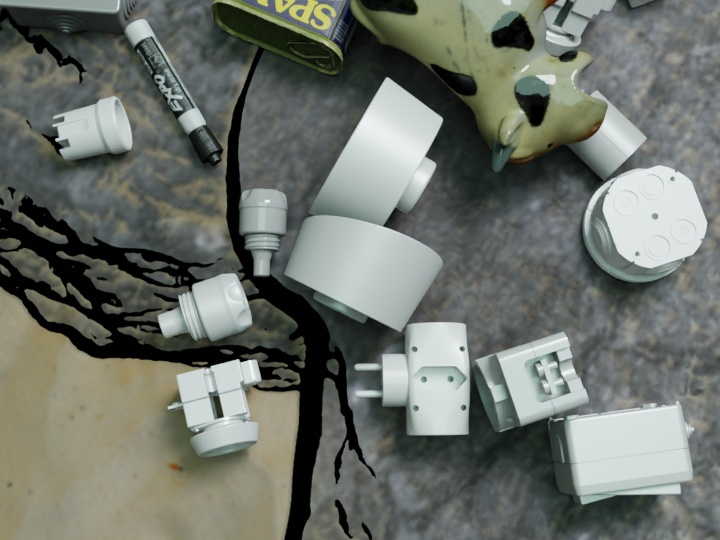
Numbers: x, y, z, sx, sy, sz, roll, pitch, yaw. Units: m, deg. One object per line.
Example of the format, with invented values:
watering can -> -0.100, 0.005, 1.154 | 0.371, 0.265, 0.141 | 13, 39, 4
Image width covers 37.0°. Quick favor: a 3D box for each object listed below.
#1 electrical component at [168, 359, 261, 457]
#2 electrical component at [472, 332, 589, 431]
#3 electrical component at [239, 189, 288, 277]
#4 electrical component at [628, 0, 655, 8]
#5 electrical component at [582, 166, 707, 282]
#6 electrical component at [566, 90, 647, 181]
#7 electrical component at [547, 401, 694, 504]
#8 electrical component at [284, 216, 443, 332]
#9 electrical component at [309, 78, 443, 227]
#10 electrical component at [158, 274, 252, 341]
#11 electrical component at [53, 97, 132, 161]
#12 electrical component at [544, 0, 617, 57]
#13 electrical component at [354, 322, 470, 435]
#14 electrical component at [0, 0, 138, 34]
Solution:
electrical component -> -0.098, 0.097, 0.745 | 0.066, 0.048, 0.055 | -14, 75, -4
electrical component -> 0.112, 0.077, 0.732 | 0.056, 0.089, 0.050 | -18, 83, -4
electrical component -> -0.070, -0.026, 0.769 | 0.035, 0.035, 0.061 | 1, 84, -2
electrical component -> 0.196, -0.232, 0.802 | 0.077, 0.047, 0.065 | -21, 82, -5
electrical component -> 0.204, -0.033, 0.771 | 0.080, 0.051, 0.080 | 0, 81, -2
electrical component -> 0.164, -0.109, 0.785 | 0.043, 0.043, 0.081 | -44, 85, -7
electrical component -> 0.185, 0.126, 0.741 | 0.096, 0.061, 0.061 | -7, 82, -3
electrical component -> 0.000, 0.000, 0.736 | 0.099, 0.099, 0.064 | 26, 88, 2
electrical component -> 0.017, -0.071, 0.745 | 0.060, 0.108, 0.108 | 30, 82, -3
electrical component -> -0.110, 0.030, 0.755 | 0.062, 0.043, 0.043 | -19, 83, -3
electrical component -> -0.193, -0.100, 0.775 | 0.046, 0.040, 0.040 | -13, 82, 2
electrical component -> 0.147, -0.190, 0.784 | 0.066, 0.055, 0.048 | 20, 37, -6
electrical component -> 0.036, 0.077, 0.753 | 0.079, 0.043, 0.077 | -1, 82, -1
electrical component -> -0.212, -0.223, 0.787 | 0.100, 0.048, 0.099 | 4, 81, -2
